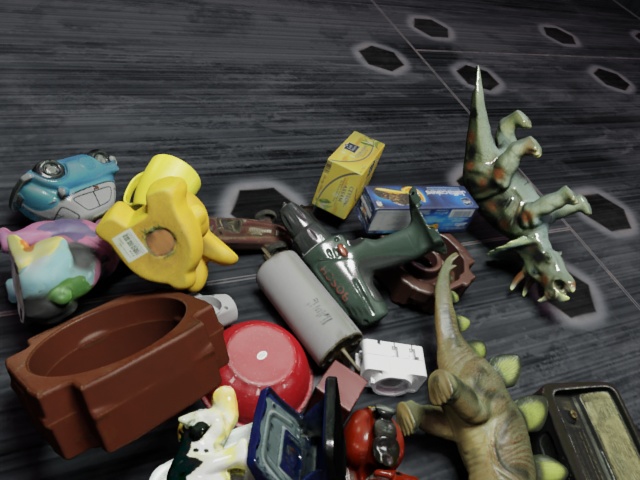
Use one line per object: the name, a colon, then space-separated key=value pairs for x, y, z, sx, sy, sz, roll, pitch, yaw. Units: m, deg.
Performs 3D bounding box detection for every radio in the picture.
radio: x=0.366 y=0.305 z=0.712 sx=0.131 sy=0.073 sz=0.230 roll=6 pitch=46 yaw=-14

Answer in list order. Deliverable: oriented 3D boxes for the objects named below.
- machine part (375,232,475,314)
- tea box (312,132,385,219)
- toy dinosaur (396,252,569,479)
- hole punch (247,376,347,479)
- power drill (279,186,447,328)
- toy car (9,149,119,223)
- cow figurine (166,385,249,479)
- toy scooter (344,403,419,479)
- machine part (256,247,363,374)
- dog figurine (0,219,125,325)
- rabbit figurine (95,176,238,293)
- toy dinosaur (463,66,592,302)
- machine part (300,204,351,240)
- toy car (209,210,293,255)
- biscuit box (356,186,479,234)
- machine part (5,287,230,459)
machine part: x=0.171 y=0.040 z=0.912 sx=0.179 sy=0.056 sz=0.179 roll=10 pitch=44 yaw=-10
tea box: x=0.054 y=-0.121 z=0.974 sx=0.068 sy=0.098 sz=0.170 roll=27 pitch=35 yaw=7
toy dinosaur: x=0.201 y=0.221 z=0.693 sx=0.198 sy=0.105 sz=0.471 roll=8 pitch=61 yaw=-35
hole punch: x=-0.018 y=0.219 z=0.562 sx=0.092 sy=0.115 sz=0.142 roll=-9 pitch=26 yaw=4
power drill: x=0.070 y=0.000 z=0.814 sx=0.207 sy=0.086 sz=0.232 roll=-29 pitch=81 yaw=3
toy car: x=-0.367 y=-0.064 z=0.806 sx=0.103 sy=0.109 sz=0.161 roll=55 pitch=39 yaw=3
cow figurine: x=-0.118 y=0.231 z=0.539 sx=0.098 sy=0.068 sz=0.167 roll=-4 pitch=48 yaw=-13
toy scooter: x=0.067 y=0.260 z=0.610 sx=0.075 sy=0.135 sz=0.184 roll=11 pitch=44 yaw=-7
machine part: x=-0.018 y=0.097 z=0.772 sx=0.079 sy=0.079 sz=0.243 roll=-19 pitch=54 yaw=-33
dog figurine: x=-0.295 y=0.021 z=0.714 sx=0.219 sy=0.108 sz=0.192 roll=-16 pitch=23 yaw=-36
rabbit figurine: x=-0.183 y=-0.015 z=0.713 sx=0.162 sy=0.122 sz=0.173 roll=48 pitch=9 yaw=-17
toy dinosaur: x=0.327 y=-0.086 z=0.945 sx=0.405 sy=0.192 sz=0.131 roll=58 pitch=29 yaw=8
machine part: x=-0.002 y=-0.003 z=0.907 sx=0.084 sy=0.039 sz=0.139 roll=-27 pitch=62 yaw=-27
toy car: x=-0.135 y=-0.013 z=0.848 sx=0.202 sy=0.053 sz=0.089 roll=1 pitch=45 yaw=-28
biscuit box: x=0.167 y=-0.053 z=0.921 sx=0.203 sy=0.059 sz=0.063 roll=-2 pitch=46 yaw=-21
machine part: x=-0.221 y=0.137 z=0.599 sx=0.201 sy=0.087 sz=0.201 roll=-29 pitch=23 yaw=-37
